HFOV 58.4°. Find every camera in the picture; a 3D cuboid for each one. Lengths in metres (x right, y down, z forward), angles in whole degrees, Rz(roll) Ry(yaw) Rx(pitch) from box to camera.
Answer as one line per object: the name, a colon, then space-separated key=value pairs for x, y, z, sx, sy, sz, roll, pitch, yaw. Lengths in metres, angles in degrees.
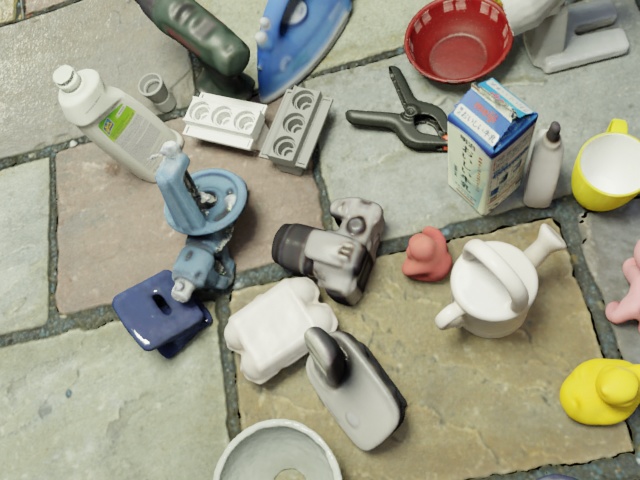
camera: x=0.007 y=0.003 z=0.800 sx=0.136 sy=0.101 sz=0.143 roll=15 pitch=75 yaw=18

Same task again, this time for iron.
iron: x=-0.047 y=-0.358 z=0.917 sx=0.118 sy=0.142 sz=0.258 roll=24 pitch=78 yaw=20

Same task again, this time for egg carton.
egg carton: x=-0.055 y=0.122 z=0.790 sx=0.150 sy=0.069 sz=0.107 roll=-35 pitch=67 yaw=-1

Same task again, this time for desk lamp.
desk lamp: x=0.327 y=-0.335 z=0.783 sx=0.203 sy=0.214 sz=0.118 roll=-13 pitch=69 yaw=9

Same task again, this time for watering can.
watering can: x=0.212 y=0.046 z=0.687 sx=0.100 sy=0.194 sz=0.173 roll=30 pitch=80 yaw=21

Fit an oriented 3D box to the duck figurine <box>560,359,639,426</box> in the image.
duck figurine: x=0.338 y=0.175 z=0.672 sx=0.104 sy=0.086 sz=0.077 roll=-25 pitch=67 yaw=4

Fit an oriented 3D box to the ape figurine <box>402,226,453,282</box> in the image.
ape figurine: x=0.141 y=0.017 z=0.769 sx=0.078 sy=0.092 sz=0.076 roll=-39 pitch=67 yaw=-2

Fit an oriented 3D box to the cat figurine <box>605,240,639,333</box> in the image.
cat figurine: x=0.403 y=0.042 z=0.686 sx=0.067 sy=0.118 sz=0.128 roll=19 pitch=76 yaw=19

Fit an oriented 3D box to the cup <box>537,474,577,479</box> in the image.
cup: x=0.276 y=0.303 z=0.636 sx=0.117 sy=0.095 sz=0.091 roll=-21 pitch=68 yaw=5

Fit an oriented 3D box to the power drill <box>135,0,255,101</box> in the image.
power drill: x=-0.189 y=-0.303 z=0.894 sx=0.229 sy=0.209 sz=0.076 roll=37 pitch=83 yaw=22

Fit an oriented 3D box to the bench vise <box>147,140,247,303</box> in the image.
bench vise: x=-0.163 y=-0.027 z=0.786 sx=0.121 sy=0.220 sz=0.207 roll=-10 pitch=69 yaw=10

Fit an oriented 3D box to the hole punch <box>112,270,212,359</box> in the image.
hole punch: x=-0.227 y=0.100 z=0.826 sx=0.101 sy=0.091 sz=0.108 roll=-42 pitch=67 yaw=-4

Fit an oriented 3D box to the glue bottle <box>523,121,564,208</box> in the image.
glue bottle: x=0.289 y=-0.105 z=0.734 sx=0.037 sy=0.173 sz=0.078 roll=5 pitch=72 yaw=15

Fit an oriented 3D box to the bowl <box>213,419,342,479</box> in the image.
bowl: x=-0.046 y=0.313 z=0.719 sx=0.167 sy=0.075 sz=0.167 roll=-4 pitch=70 yaw=12

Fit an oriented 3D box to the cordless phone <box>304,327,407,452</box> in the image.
cordless phone: x=0.033 y=0.175 z=0.689 sx=0.094 sy=0.185 sz=0.147 roll=-41 pitch=67 yaw=-3
